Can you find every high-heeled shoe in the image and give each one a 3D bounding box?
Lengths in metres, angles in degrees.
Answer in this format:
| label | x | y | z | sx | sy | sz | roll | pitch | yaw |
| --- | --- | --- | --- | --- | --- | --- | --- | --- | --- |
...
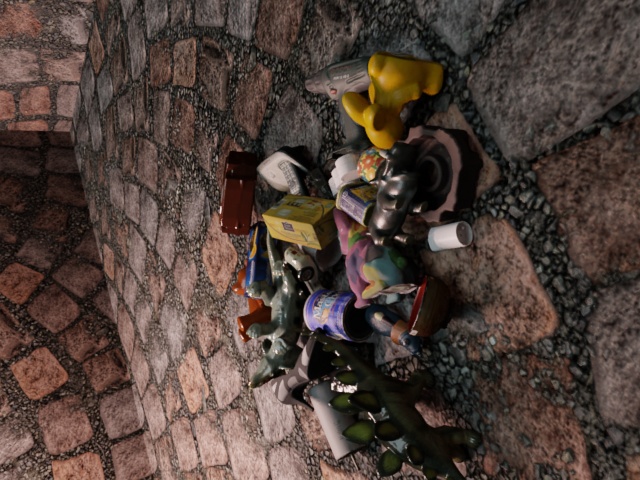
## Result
| label | x | y | z | sx | sy | sz | roll | pitch | yaw |
| --- | --- | --- | --- | --- | --- | --- | --- | --- | --- |
| high-heeled shoe | -0.050 | 0.279 | 1.223 | 0.145 | 0.086 | 0.248 | 28 | 118 | 40 |

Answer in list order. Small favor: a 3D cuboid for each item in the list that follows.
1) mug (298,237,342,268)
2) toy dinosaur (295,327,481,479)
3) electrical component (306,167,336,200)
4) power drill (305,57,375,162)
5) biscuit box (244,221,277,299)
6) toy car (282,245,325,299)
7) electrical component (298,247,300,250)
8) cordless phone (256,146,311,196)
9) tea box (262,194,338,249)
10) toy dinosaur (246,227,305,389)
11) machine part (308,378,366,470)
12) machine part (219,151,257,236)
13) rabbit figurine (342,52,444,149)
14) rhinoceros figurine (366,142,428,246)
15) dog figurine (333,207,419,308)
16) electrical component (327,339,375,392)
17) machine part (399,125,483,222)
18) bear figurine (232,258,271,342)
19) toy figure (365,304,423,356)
| label | x | y | z | sx | sy | sz | roll | pitch | yaw |
| --- | --- | --- | --- | --- | --- | --- | --- | --- | --- |
| mug | -0.003 | -0.004 | 1.236 | 0.107 | 0.080 | 0.109 | 28 | 91 | 47 |
| toy dinosaur | 0.129 | 0.308 | 1.000 | 0.472 | 0.198 | 0.105 | 42 | 125 | 41 |
| electrical component | 0.004 | -0.120 | 1.219 | 0.045 | 0.078 | 0.102 | -33 | 69 | 12 |
| power drill | 0.051 | -0.272 | 1.128 | 0.232 | 0.086 | 0.207 | -6 | 83 | 52 |
| biscuit box | -0.156 | 0.054 | 1.422 | 0.063 | 0.059 | 0.202 | -26 | 56 | 53 |
| toy car | -0.028 | 0.094 | 1.245 | 0.074 | 0.056 | 0.201 | 32 | 157 | 42 |
| electrical component | -0.030 | 0.009 | 1.322 | 0.094 | 0.021 | 0.063 | 51 | 133 | 38 |
| cordless phone | -0.070 | -0.126 | 1.312 | 0.147 | 0.089 | 0.184 | -26 | 82 | 52 |
| tea box | -0.034 | -0.044 | 1.189 | 0.170 | 0.098 | 0.068 | 16 | 137 | 45 |
| toy dinosaur | -0.091 | 0.171 | 1.340 | 0.131 | 0.192 | 0.404 | 2 | 78 | 19 |
| machine part | 0.038 | 0.412 | 1.243 | 0.079 | 0.079 | 0.243 | -53 | 53 | 44 |
| machine part | -0.220 | -0.128 | 1.440 | 0.201 | 0.087 | 0.201 | -105 | 22 | -66 |
| rabbit figurine | 0.126 | -0.241 | 0.962 | 0.122 | 0.162 | 0.173 | 35 | 129 | 33 |
| rhinoceros figurine | 0.134 | -0.078 | 0.956 | 0.112 | 0.073 | 0.190 | -126 | 39 | -51 |
| dog figurine | 0.100 | 0.017 | 1.066 | 0.191 | 0.108 | 0.219 | 121 | 136 | -61 |
| electrical component | 0.064 | 0.283 | 1.205 | 0.134 | 0.058 | 0.114 | -8 | 87 | 54 |
| machine part | 0.202 | -0.118 | 0.952 | 0.180 | 0.056 | 0.179 | 15 | 108 | 53 |
| bear figurine | -0.197 | 0.161 | 1.490 | 0.196 | 0.132 | 0.120 | 57 | 159 | 23 |
| toy figure | 0.151 | 0.175 | 1.062 | 0.155 | 0.064 | 0.057 | 30 | 108 | 50 |
